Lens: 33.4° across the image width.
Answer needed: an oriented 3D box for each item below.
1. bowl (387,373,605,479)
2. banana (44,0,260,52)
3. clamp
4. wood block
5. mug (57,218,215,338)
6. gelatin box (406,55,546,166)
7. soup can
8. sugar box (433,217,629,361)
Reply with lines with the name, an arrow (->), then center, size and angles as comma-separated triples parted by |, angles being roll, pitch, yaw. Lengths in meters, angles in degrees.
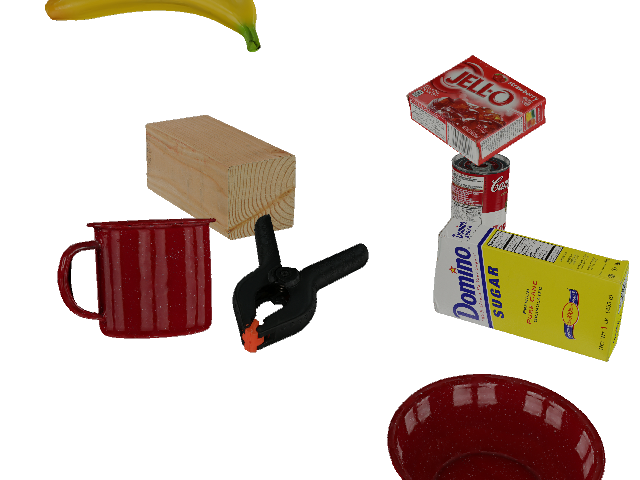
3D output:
bowl -> 0.131, 0.173, 0.813 | 0.162, 0.055, 0.162 | 0, 33, 0
banana -> -0.135, -0.204, 0.904 | 0.198, 0.069, 0.037 | 10, -42, 16
clamp -> -0.042, 0.037, 1.030 | 0.120, 0.039, 0.171 | 19, 41, 24
wood block -> -0.123, -0.080, 1.281 | 0.090, 0.090, 0.206 | -12, 26, -33
mug -> -0.131, 0.027, 0.767 | 0.117, 0.081, 0.093 | -4, 3, -33
gelatin box -> 0.125, -0.108, 0.864 | 0.073, 0.030, 0.089 | -32, 48, -18
soup can -> 0.187, -0.047, 1.265 | 0.068, 0.102, 0.068 | -1, 25, 0
sugar box -> 0.196, 0.045, 1.011 | 0.176, 0.093, 0.048 | 13, 34, 21
